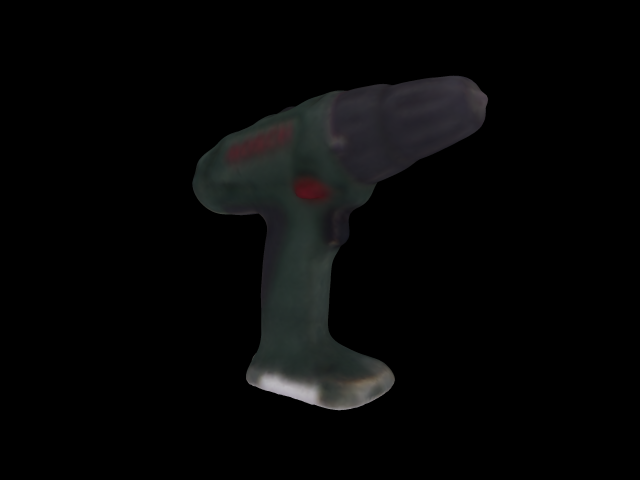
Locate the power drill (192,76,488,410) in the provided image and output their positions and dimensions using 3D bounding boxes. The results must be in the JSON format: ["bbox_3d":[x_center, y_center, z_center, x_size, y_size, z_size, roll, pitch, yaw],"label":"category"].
[{"bbox_3d":[0.004,0.001,0.400,0.228,0.208,0.076,5,9,36],"label":"power drill"}]
